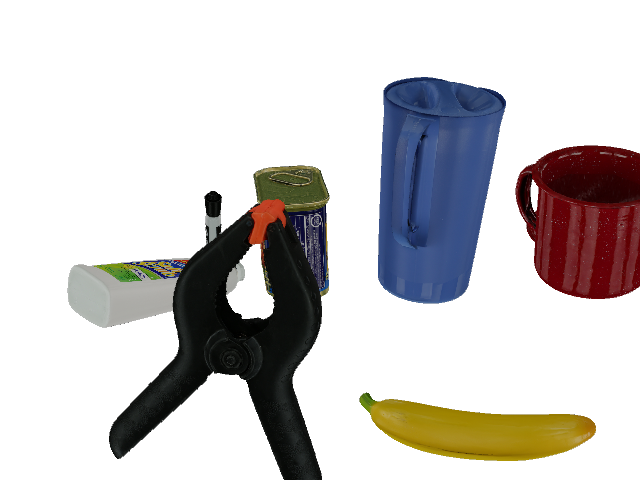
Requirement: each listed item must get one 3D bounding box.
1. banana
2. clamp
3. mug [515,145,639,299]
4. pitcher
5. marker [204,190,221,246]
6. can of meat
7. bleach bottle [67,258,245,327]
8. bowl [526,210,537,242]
[{"bbox_3d":[0.127,0.151,0.870,0.198,0.037,0.069,8,28,7],"label":"banana"},{"bbox_3d":[-0.054,0.060,0.571,0.120,0.171,0.039,4,16,1],"label":"clamp"},{"bbox_3d":[0.188,-0.016,0.771,0.093,0.081,0.117,-27,38,-34],"label":"mug"},{"bbox_3d":[0.123,-0.051,1.200,0.149,0.243,0.145,-6,28,-19],"label":"pitcher"},{"bbox_3d":[-0.120,-0.006,1.198,0.020,0.121,0.020,2,41,-2],"label":"marker"},{"bbox_3d":[-0.024,-0.007,0.884,0.057,0.084,0.102,-4,21,-5],"label":"can of meat"},{"bbox_3d":[-0.213,0.058,1.466,0.250,0.068,0.103,-10,26,-44],"label":"bleach bottle"},{"bbox_3d":[0.304,0.010,1.161,0.162,0.055,0.162,-2,27,1],"label":"bowl"}]
